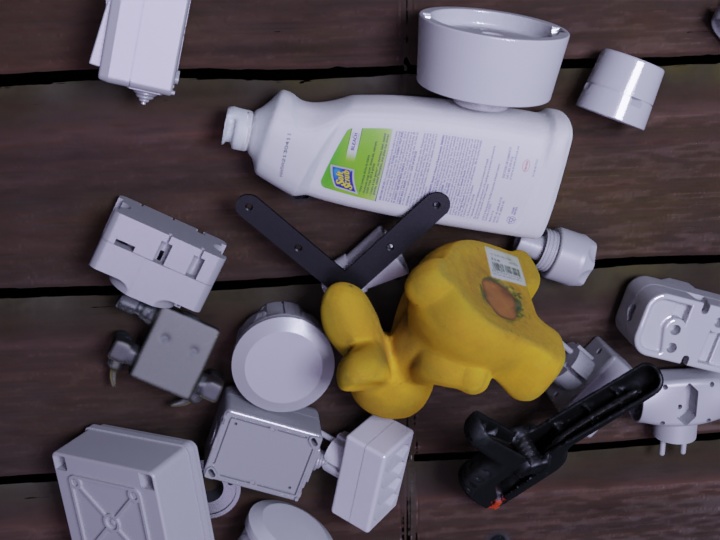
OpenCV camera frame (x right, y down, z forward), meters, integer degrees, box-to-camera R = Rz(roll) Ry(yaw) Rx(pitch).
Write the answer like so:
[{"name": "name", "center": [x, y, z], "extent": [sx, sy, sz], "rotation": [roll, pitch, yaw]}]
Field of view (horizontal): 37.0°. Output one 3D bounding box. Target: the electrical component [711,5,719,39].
[{"name": "electrical component", "center": [0.302, -0.196, 0.816], "extent": [0.066, 0.048, 0.055], "rotation": [43, 91, -18]}]

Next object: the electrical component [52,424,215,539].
[{"name": "electrical component", "center": [-0.178, 0.186, 0.852], "extent": [0.109, 0.056, 0.108], "rotation": [4, 112, 30]}]

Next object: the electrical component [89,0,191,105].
[{"name": "electrical component", "center": [-0.155, -0.166, 0.761], "extent": [0.061, 0.061, 0.096], "rotation": [11, 107, -10]}]

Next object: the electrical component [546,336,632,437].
[{"name": "electrical component", "center": [0.181, 0.086, 0.893], "extent": [0.077, 0.047, 0.065], "rotation": [40, 100, -17]}]

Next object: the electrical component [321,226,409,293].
[{"name": "electrical component", "center": [0.000, 0.000, 0.847], "extent": [0.065, 0.044, 0.044], "rotation": [-31, 109, 9]}]

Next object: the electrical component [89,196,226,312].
[{"name": "electrical component", "center": [-0.155, -0.009, 0.819], "extent": [0.089, 0.050, 0.055], "rotation": [25, 104, -14]}]

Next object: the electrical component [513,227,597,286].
[{"name": "electrical component", "center": [0.154, -0.014, 0.859], "extent": [0.062, 0.043, 0.043], "rotation": [17, 105, -10]}]

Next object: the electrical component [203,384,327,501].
[{"name": "electrical component", "center": [-0.073, 0.139, 0.872], "extent": [0.096, 0.061, 0.061], "rotation": [18, 105, -12]}]

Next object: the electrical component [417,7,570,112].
[{"name": "electrical component", "center": [0.092, -0.148, 0.776], "extent": [0.108, 0.108, 0.060], "rotation": [4, 114, -8]}]

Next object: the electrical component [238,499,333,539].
[{"name": "electrical component", "center": [-0.065, 0.234, 0.896], "extent": [0.080, 0.080, 0.051], "rotation": [25, 109, -14]}]

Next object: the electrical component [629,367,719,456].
[{"name": "electrical component", "center": [0.270, 0.122, 0.917], "extent": [0.077, 0.043, 0.079], "rotation": [-2, 108, -6]}]

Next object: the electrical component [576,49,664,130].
[{"name": "electrical component", "center": [0.199, -0.138, 0.818], "extent": [0.055, 0.055, 0.047], "rotation": [18, 101, -12]}]

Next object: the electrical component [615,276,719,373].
[{"name": "electrical component", "center": [0.263, 0.042, 0.882], "extent": [0.095, 0.059, 0.053], "rotation": [14, 106, -11]}]

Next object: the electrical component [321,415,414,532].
[{"name": "electrical component", "center": [-0.006, 0.158, 0.892], "extent": [0.076, 0.047, 0.083], "rotation": [26, 123, 24]}]

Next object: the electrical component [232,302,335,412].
[{"name": "electrical component", "center": [-0.062, 0.068, 0.855], "extent": [0.080, 0.051, 0.080], "rotation": [-2, 108, -6]}]
